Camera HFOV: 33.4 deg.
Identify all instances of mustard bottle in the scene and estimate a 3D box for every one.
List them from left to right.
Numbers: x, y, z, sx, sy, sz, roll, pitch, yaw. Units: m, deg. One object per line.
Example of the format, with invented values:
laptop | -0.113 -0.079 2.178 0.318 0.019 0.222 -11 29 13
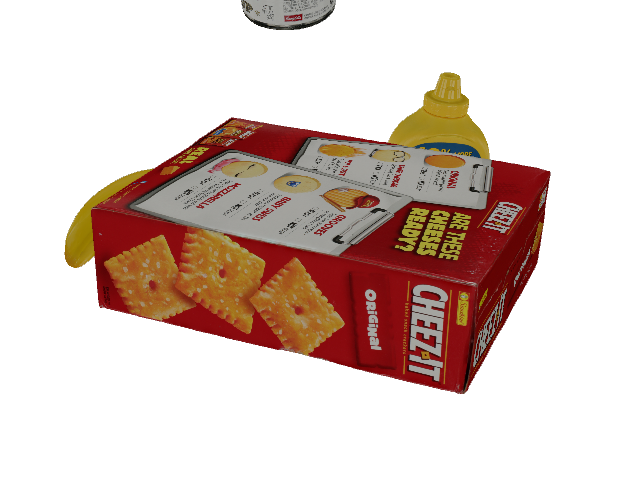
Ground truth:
mustard bottle | 0.107 -0.063 0.997 0.096 0.192 0.058 2 28 -7

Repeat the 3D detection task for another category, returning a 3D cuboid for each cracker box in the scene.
cracker box | 0.005 -0.001 0.606 0.214 0.072 0.164 12 28 20

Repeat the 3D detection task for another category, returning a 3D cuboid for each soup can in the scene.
soup can | -0.024 -0.202 0.714 0.068 0.102 0.068 -2 42 1

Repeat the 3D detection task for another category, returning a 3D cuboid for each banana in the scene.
banana | -0.164 -0.024 0.944 0.198 0.069 0.037 -14 16 29
